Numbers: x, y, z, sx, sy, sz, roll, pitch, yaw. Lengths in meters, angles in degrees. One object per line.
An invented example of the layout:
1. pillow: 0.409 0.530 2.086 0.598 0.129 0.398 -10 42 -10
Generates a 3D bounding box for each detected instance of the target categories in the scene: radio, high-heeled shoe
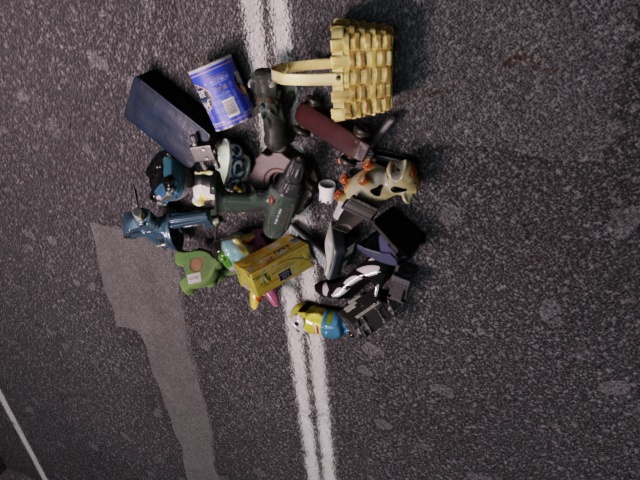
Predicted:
1. radio: -0.359 -0.292 1.313 0.229 0.073 0.131 39 129 1
2. high-heeled shoe: 0.078 0.080 1.350 0.249 0.086 0.145 7 88 43

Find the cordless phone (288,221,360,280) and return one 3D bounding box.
1. cordless phone: -0.003 -0.004 1.312 0.184 0.089 0.146 39 150 19

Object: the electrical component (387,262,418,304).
1. electrical component: 0.200 0.083 1.278 0.048 0.075 0.119 20 124 14

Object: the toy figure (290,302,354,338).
1. toy figure: 0.007 0.219 1.454 0.180 0.089 0.082 5 107 13

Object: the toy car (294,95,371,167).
1. toy car: 0.028 -0.233 1.150 0.202 0.053 0.089 36 115 23

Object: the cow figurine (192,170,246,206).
1. cow figurine: -0.246 -0.125 1.369 0.168 0.068 0.098 13 118 17

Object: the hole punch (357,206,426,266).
1. hole punch: 0.160 0.004 1.214 0.116 0.142 0.092 46 128 10

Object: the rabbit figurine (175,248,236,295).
1. rabbit figurine: -0.301 0.071 1.482 0.159 0.170 0.121 -23 80 4

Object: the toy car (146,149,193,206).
1. toy car: -0.377 -0.158 1.381 0.103 0.162 0.109 19 134 -43

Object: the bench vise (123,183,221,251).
1. bench vise: -0.392 -0.045 1.437 0.241 0.129 0.223 -8 148 3

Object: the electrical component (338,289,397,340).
1. electrical component: 0.113 0.182 1.343 0.115 0.134 0.058 -30 105 -9

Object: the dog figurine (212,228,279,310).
1. dog figurine: -0.182 0.084 1.404 0.109 0.191 0.219 -13 98 25

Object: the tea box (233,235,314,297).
1. tea box: -0.112 0.060 1.315 0.098 0.170 0.068 26 139 53

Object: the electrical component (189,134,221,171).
1. electrical component: -0.272 -0.207 1.267 0.063 0.021 0.093 -4 125 20

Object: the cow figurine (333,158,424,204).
1. cow figurine: 0.134 -0.117 1.158 0.127 0.085 0.195 27 151 -24

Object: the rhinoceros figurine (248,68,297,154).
1. rhinoceros figurine: -0.106 -0.283 1.171 0.073 0.112 0.190 11 132 22

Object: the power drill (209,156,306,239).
1. power drill: -0.145 -0.109 1.226 0.207 0.086 0.231 4 134 -8

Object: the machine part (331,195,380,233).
1. machine part: 0.075 -0.055 1.190 0.084 0.039 0.139 19 155 -15

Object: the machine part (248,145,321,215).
1. machine part: -0.087 -0.140 1.286 0.180 0.056 0.179 13 125 19
